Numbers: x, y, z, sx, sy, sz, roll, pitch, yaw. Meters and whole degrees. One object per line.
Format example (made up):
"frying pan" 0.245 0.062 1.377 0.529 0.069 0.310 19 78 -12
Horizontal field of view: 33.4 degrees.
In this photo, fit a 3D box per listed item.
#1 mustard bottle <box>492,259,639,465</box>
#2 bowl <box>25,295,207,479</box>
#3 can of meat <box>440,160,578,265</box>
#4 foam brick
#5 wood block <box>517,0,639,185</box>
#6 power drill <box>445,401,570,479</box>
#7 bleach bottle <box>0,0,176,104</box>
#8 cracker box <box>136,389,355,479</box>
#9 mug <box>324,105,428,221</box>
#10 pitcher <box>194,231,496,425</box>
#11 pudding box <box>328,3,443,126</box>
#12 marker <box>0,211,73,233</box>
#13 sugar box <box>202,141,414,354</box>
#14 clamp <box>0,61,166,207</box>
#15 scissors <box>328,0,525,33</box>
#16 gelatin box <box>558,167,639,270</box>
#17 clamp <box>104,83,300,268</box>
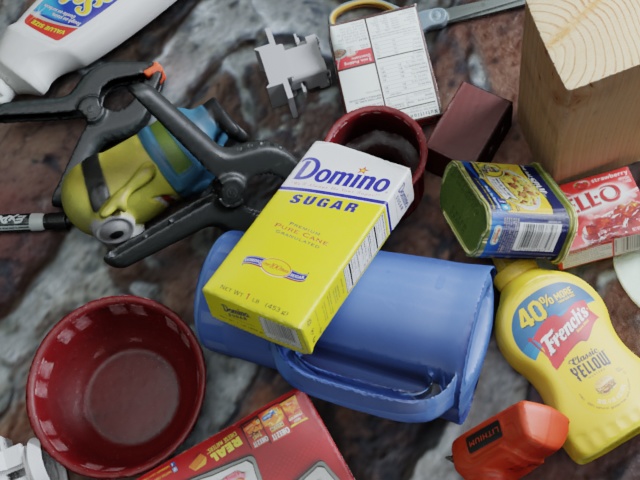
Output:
"mustard bottle" 0.204 0.085 0.901 0.096 0.058 0.192 -28 68 -9
"bowl" -0.173 0.133 0.942 0.162 0.055 0.162 -3 70 7
"can of meat" 0.158 -0.026 0.912 0.083 0.057 0.102 2 34 -19
"foam brick" 0.136 -0.095 0.979 0.051 0.053 0.078 28 77 16
"wood block" 0.224 -0.130 0.896 0.091 0.206 0.090 -19 69 2
"power drill" 0.152 0.220 0.798 0.057 0.185 0.187 25 50 -21
"bleach bottle" -0.233 -0.225 1.077 0.251 0.068 0.103 -44 71 -5
"cracker box" -0.031 0.254 0.871 0.164 0.072 0.214 -30 70 -2
"mug" 0.049 -0.052 0.961 0.093 0.081 0.117 12 73 12
"pitcher" 0.018 0.070 0.894 0.243 0.149 0.145 11 78 15
"pudding box" 0.061 -0.157 1.008 0.090 0.039 0.113 -13 87 3
"marker" -0.297 -0.017 1.034 0.121 0.020 0.020 -2 70 8
"sugar box" -0.006 0.001 0.851 0.093 0.048 0.176 20 59 25
"clamp" -0.233 -0.127 1.050 0.171 0.039 0.120 -44 89 -11
"scissors" 0.106 -0.199 1.041 0.202 0.016 0.096 3 73 10
"gelatin box" 0.240 -0.019 0.938 0.089 0.030 0.073 -15 51 4
"clamp" -0.090 -0.038 0.959 0.209 0.036 0.165 13 103 -22
